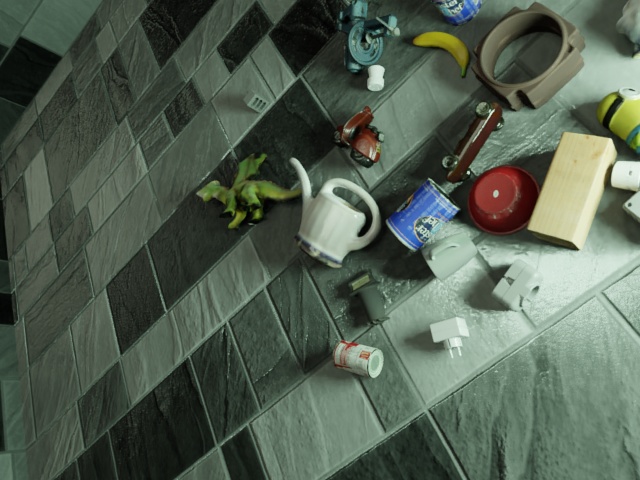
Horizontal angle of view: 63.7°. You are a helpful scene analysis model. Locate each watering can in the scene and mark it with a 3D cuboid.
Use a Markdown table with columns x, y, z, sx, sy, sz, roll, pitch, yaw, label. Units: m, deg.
| x | y | z | sx | sy | sz | roll | pitch | yaw | label |
| --- | --- | --- | --- | --- | --- | --- | --- | --- | --- |
| 0.004 | -0.068 | 1.359 | 0.351 | 0.103 | 0.223 | 33 | 98 | 33 | watering can |

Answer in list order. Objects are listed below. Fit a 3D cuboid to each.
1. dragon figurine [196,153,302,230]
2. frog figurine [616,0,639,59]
| x | y | z | sx | sy | sz | roll | pitch | yaw | label |
| --- | --- | --- | --- | --- | --- | --- | --- | --- | --- |
| -0.210 | -0.172 | 1.578 | 0.408 | 0.120 | 0.248 | -17 | 58 | 23 | dragon figurine |
| 0.647 | -0.446 | 0.991 | 0.136 | 0.123 | 0.161 | -18 | 76 | 54 | frog figurine |
